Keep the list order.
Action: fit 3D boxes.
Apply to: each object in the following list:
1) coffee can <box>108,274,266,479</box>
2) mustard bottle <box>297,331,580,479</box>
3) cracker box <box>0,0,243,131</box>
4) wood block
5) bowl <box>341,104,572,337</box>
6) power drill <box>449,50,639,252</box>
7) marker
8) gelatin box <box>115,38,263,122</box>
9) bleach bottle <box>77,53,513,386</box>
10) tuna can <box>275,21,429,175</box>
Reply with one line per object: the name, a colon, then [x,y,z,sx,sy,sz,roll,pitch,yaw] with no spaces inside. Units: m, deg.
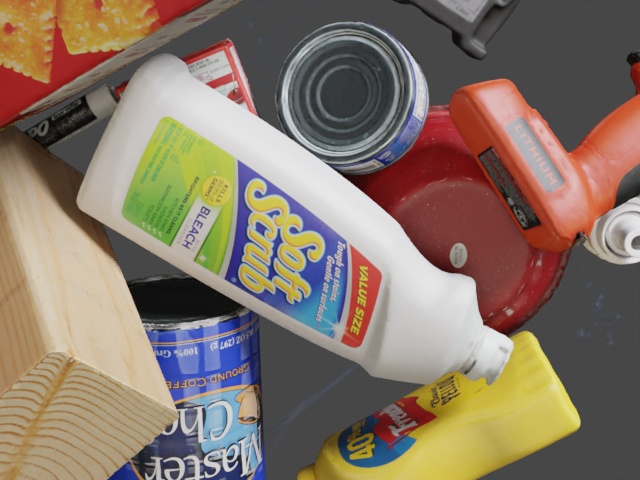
coffee can: [-0.085,0.101,0.650,0.103,0.103,0.140,-1,104,1]
mustard bottle: [0.060,0.128,0.659,0.192,0.096,0.058,-29,104,8]
cracker box: [-0.102,-0.127,0.535,0.214,0.164,0.072,-24,102,22]
wood block: [-0.164,0.032,0.574,0.091,0.206,0.090,-41,136,10]
bowl: [0.079,0.001,0.647,0.162,0.055,0.162,0,105,0]
power drill: [0.169,-0.094,0.591,0.187,0.057,0.184,-30,86,-5]
marker: [-0.176,-0.059,0.653,0.121,0.020,0.020,-29,102,8]
gelatin box: [-0.071,-0.067,0.644,0.073,0.030,0.089,-21,103,7]
bleach bottle: [-0.004,0.001,0.595,0.251,0.068,0.103,30,110,1]
tuna can: [0.018,-0.082,0.619,0.086,0.033,0.086,-2,84,20]
